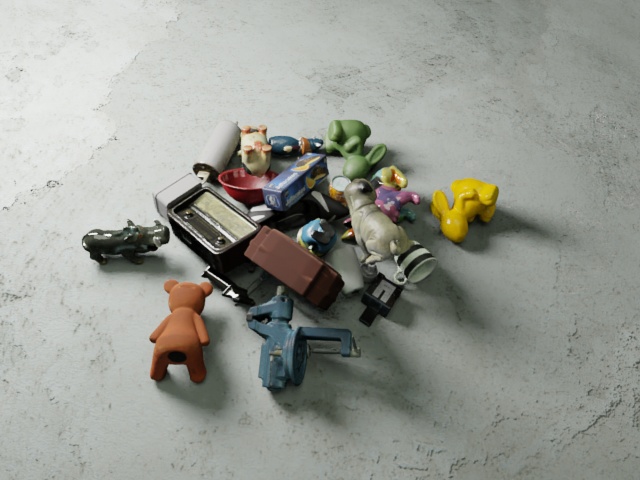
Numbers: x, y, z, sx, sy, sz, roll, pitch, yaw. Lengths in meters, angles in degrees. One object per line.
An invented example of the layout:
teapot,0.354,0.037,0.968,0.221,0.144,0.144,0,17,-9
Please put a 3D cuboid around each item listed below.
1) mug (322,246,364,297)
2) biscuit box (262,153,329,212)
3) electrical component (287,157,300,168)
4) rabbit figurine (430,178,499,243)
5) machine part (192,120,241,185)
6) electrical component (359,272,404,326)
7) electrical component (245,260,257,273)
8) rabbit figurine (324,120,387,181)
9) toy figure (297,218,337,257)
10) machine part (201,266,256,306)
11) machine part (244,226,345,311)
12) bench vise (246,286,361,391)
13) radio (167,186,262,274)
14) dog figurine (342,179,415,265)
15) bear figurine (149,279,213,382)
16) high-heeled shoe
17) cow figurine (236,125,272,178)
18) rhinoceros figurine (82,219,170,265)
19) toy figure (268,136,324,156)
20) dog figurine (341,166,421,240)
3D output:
mug,0.051,0.081,1.266,0.109,0.080,0.107,-20,68,-14
biscuit box,-0.057,-0.145,1.325,0.063,0.059,0.203,14,41,31
electrical component,-0.039,-0.181,1.452,0.078,0.045,0.102,-1,54,-45
rabbit figurine,0.369,-0.078,1.410,0.162,0.121,0.173,28,74,12
machine part,-0.270,-0.236,1.427,0.079,0.079,0.243,17,54,2
electrical component,0.135,0.142,1.256,0.075,0.047,0.119,35,56,15
electrical component,-0.170,0.034,1.292,0.063,0.021,0.094,13,56,-1
rabbit figurine,0.096,-0.232,1.486,0.159,0.121,0.170,-4,74,-20
toy figure,-0.005,-0.001,1.253,0.082,0.180,0.089,-26,93,-14
machine part,-0.210,0.102,1.208,0.139,0.084,0.039,34,97,31
machine part,-0.049,0.061,1.159,0.202,0.201,0.087,32,85,15
bench vise,-0.033,0.206,1.127,0.241,0.128,0.223,1,62,12
radio,-0.248,-0.026,1.256,0.131,0.073,0.230,-35,50,-28
dog figurine,0.121,-0.051,1.219,0.121,0.172,0.190,-23,95,-24
bear figurine,-0.290,0.182,1.133,0.120,0.131,0.196,3,38,-9
high-heeled shoe,-0.059,-0.054,1.323,0.249,0.086,0.145,4,36,13
cow figurine,-0.169,-0.231,1.393,0.085,0.127,0.195,-3,40,-13
rhinoceros figurine,-0.436,-0.002,1.219,0.190,0.112,0.073,-5,54,-3
toy figure,-0.066,-0.263,1.493,0.154,0.057,0.064,-1,61,-16
dog figurine,0.137,-0.079,1.373,0.219,0.108,0.192,-24,64,-20
